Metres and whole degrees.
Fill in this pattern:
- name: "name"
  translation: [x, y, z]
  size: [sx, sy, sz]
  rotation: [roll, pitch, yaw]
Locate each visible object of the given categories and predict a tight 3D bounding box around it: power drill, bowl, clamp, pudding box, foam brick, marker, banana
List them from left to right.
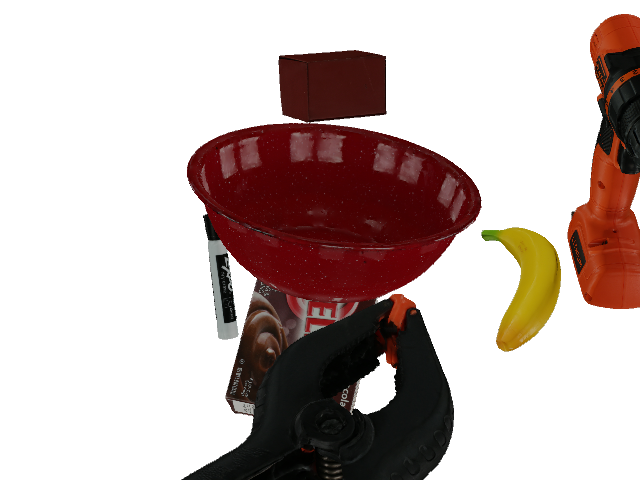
- name: "marker"
  translation: [-0.091, 0.030, 0.977]
  size: [0.020, 0.121, 0.020]
  rotation: [-6, 10, 1]
- name: "pudding box"
  translation: [-0.011, 0.079, 0.781]
  size: [0.090, 0.113, 0.039]
  rotation: [10, -25, 9]
- name: "bowl"
  translation: [0.005, -0.011, 0.595]
  size: [0.162, 0.055, 0.162]
  rotation: [6, 27, -3]
- name: "foam brick"
  translation: [0.011, -0.131, 0.903]
  size: [0.078, 0.051, 0.053]
  rotation: [-9, 18, -26]
- name: "clamp"
  translation: [0.010, 0.088, 0.403]
  size: [0.120, 0.039, 0.171]
  rotation: [27, 50, 20]
- name: "banana"
  translation: [0.195, 0.038, 1.012]
  size: [0.070, 0.037, 0.197]
  rotation: [-25, 25, 17]
- name: "power drill"
  translation: [0.221, -0.045, 0.760]
  size: [0.057, 0.188, 0.184]
  rotation: [2, 36, 4]
